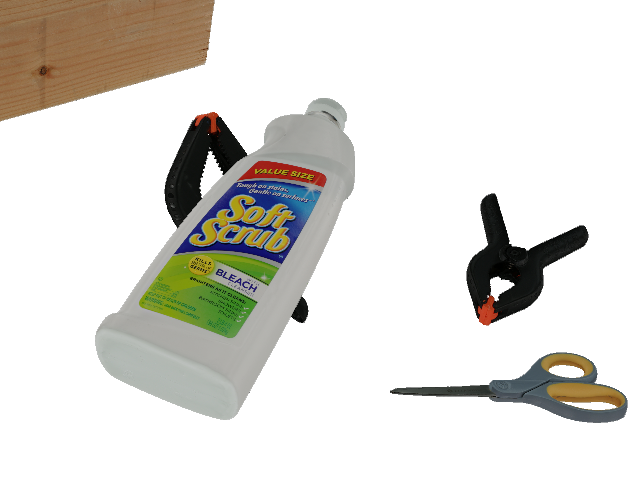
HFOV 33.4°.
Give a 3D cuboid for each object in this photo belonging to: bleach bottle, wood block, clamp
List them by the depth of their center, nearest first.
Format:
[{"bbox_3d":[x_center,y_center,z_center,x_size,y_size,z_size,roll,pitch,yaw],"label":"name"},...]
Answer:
[{"bbox_3d":[-0.048,-0.006,0.724,0.102,0.250,0.068,21,-35,9],"label":"bleach bottle"},{"bbox_3d":[-0.194,-0.173,0.842,0.205,0.091,0.090,-23,53,-35],"label":"wood block"},{"bbox_3d":[-0.083,-0.009,0.963,0.164,0.210,0.036,-1,1,-34],"label":"clamp"},{"bbox_3d":[0.195,0.016,1.127,0.120,0.039,0.171,24,48,26],"label":"clamp"}]

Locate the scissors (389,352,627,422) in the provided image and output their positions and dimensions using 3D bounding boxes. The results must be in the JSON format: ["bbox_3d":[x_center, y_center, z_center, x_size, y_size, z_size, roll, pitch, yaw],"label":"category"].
[{"bbox_3d":[0.162,0.119,0.921,0.202,0.016,0.096,9,28,2],"label":"scissors"}]
